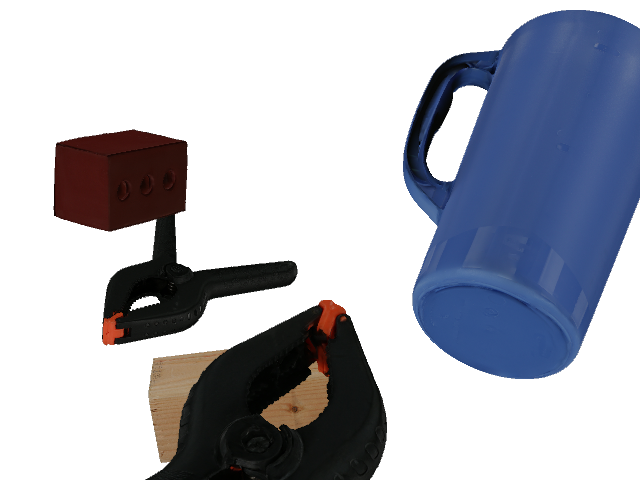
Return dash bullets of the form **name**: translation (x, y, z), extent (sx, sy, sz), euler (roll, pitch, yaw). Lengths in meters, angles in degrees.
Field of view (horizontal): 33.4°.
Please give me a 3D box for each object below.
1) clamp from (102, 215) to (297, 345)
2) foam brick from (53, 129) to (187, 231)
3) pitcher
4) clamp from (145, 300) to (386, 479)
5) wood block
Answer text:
- **clamp**: translation (-0.145, 0.036, 1.025), extent (0.165, 0.036, 0.209), euler (27, 36, 26)
- **foam brick**: translation (-0.136, -0.043, 0.730), extent (0.051, 0.053, 0.078), euler (16, 21, 32)
- **pitcher**: translation (0.140, -0.035, 0.722), extent (0.145, 0.242, 0.149), euler (45, -37, -23)
- **clamp**: translation (-0.016, 0.092, 0.387), extent (0.120, 0.039, 0.171), euler (25, 49, 17)
- **wood block**: translation (-0.082, 0.179, 1.202), extent (0.206, 0.091, 0.090), euler (-6, 23, -2)
